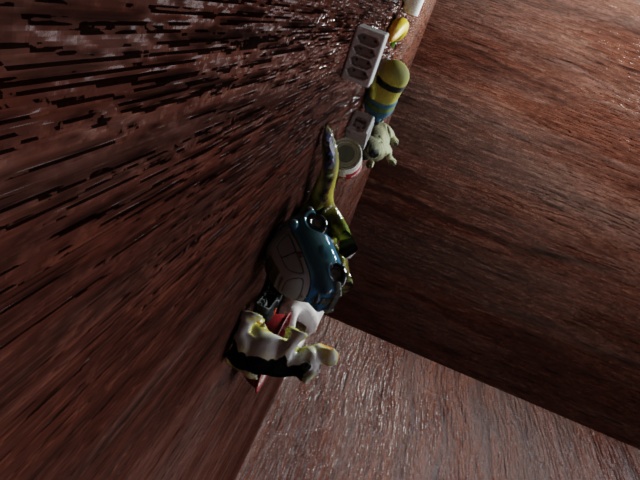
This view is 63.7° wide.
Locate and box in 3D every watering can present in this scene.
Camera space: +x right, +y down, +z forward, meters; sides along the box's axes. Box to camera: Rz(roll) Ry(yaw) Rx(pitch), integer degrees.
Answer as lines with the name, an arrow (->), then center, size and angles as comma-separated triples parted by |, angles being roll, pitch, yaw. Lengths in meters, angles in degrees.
watering can -> -0.037, 0.128, 1.237 | 0.339, 0.104, 0.229 | 91, 19, -50

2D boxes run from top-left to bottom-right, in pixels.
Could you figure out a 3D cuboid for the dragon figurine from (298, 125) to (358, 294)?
dragon figurine -> 0.003, -0.051, 1.016 | 0.247, 0.122, 0.402 | -98, -168, -64
